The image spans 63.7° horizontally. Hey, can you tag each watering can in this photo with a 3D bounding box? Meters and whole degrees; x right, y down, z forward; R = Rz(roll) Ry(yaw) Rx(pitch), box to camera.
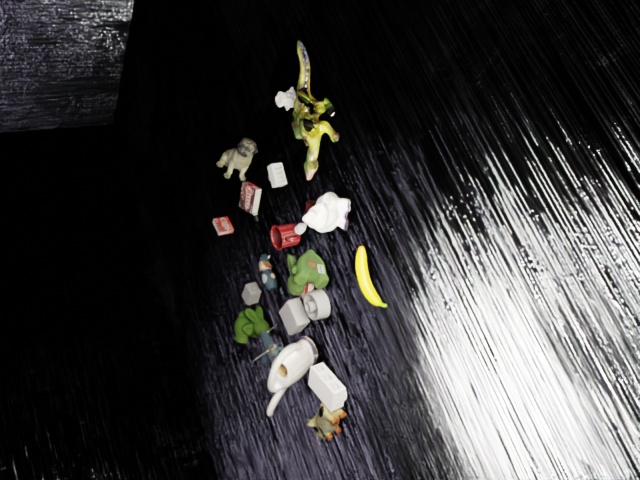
[{"bbox_3d":[-0.116,0.496,1.921,0.105,0.227,0.339,33,131,27],"label":"watering can"}]

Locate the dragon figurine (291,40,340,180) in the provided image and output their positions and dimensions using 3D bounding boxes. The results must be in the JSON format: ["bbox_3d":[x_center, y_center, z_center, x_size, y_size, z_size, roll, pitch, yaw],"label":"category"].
[{"bbox_3d":[-0.054,-0.399,1.650,0.241,0.123,0.411,167,92,-66],"label":"dragon figurine"}]

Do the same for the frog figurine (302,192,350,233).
[{"bbox_3d":[0.005,-0.080,1.593,0.125,0.160,0.134,58,144,31],"label":"frog figurine"}]
